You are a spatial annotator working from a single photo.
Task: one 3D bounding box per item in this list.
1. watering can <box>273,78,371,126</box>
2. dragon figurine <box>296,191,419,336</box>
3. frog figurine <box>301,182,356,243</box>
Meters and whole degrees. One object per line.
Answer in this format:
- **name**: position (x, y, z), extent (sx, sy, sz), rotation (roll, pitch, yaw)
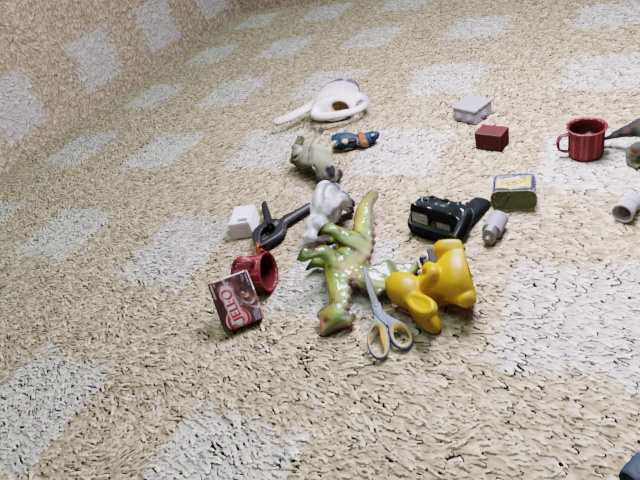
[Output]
- **watering can**: position (0.014, -0.485, 1.838), extent (0.347, 0.102, 0.230), rotation (-3, 38, 17)
- **dragon figurine**: position (0.105, 0.043, 1.152), extent (0.245, 0.119, 0.417), rotation (28, 56, 24)
- **frog figurine**: position (0.004, -0.065, 1.298), extent (0.160, 0.122, 0.137), rotation (-38, 7, -12)
